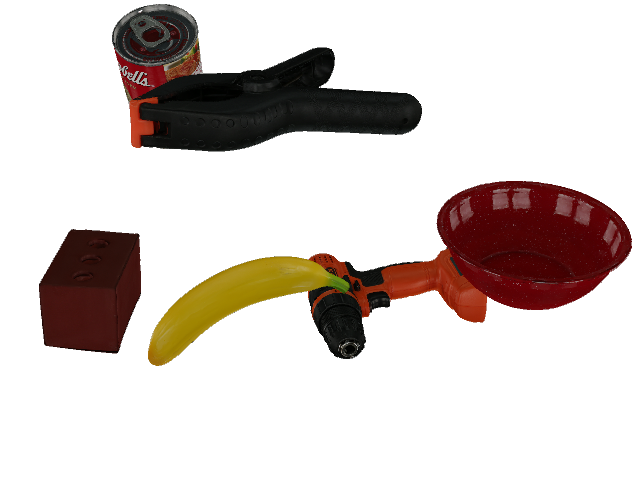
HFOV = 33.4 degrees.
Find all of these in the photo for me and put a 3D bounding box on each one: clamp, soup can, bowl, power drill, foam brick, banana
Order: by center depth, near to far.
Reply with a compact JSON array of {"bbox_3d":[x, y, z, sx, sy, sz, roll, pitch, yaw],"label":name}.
[{"bbox_3d":[-0.037,-0.088,0.656,0.171,0.039,0.120,-6,22,-20],"label":"clamp"},{"bbox_3d":[-0.158,0.034,0.741,0.053,0.051,0.078,4,29,1],"label":"foam brick"},{"bbox_3d":[-0.128,-0.133,0.875,0.068,0.068,0.102,0,-36,2],"label":"soup can"},{"bbox_3d":[0.177,0.011,0.907,0.162,0.055,0.162,1,33,-1],"label":"bowl"},{"bbox_3d":[-0.076,0.056,0.937,0.198,0.069,0.037,-21,28,12],"label":"banana"},{"bbox_3d":[0.081,0.063,1.159,0.187,0.057,0.184,-5,28,-8],"label":"power drill"}]
